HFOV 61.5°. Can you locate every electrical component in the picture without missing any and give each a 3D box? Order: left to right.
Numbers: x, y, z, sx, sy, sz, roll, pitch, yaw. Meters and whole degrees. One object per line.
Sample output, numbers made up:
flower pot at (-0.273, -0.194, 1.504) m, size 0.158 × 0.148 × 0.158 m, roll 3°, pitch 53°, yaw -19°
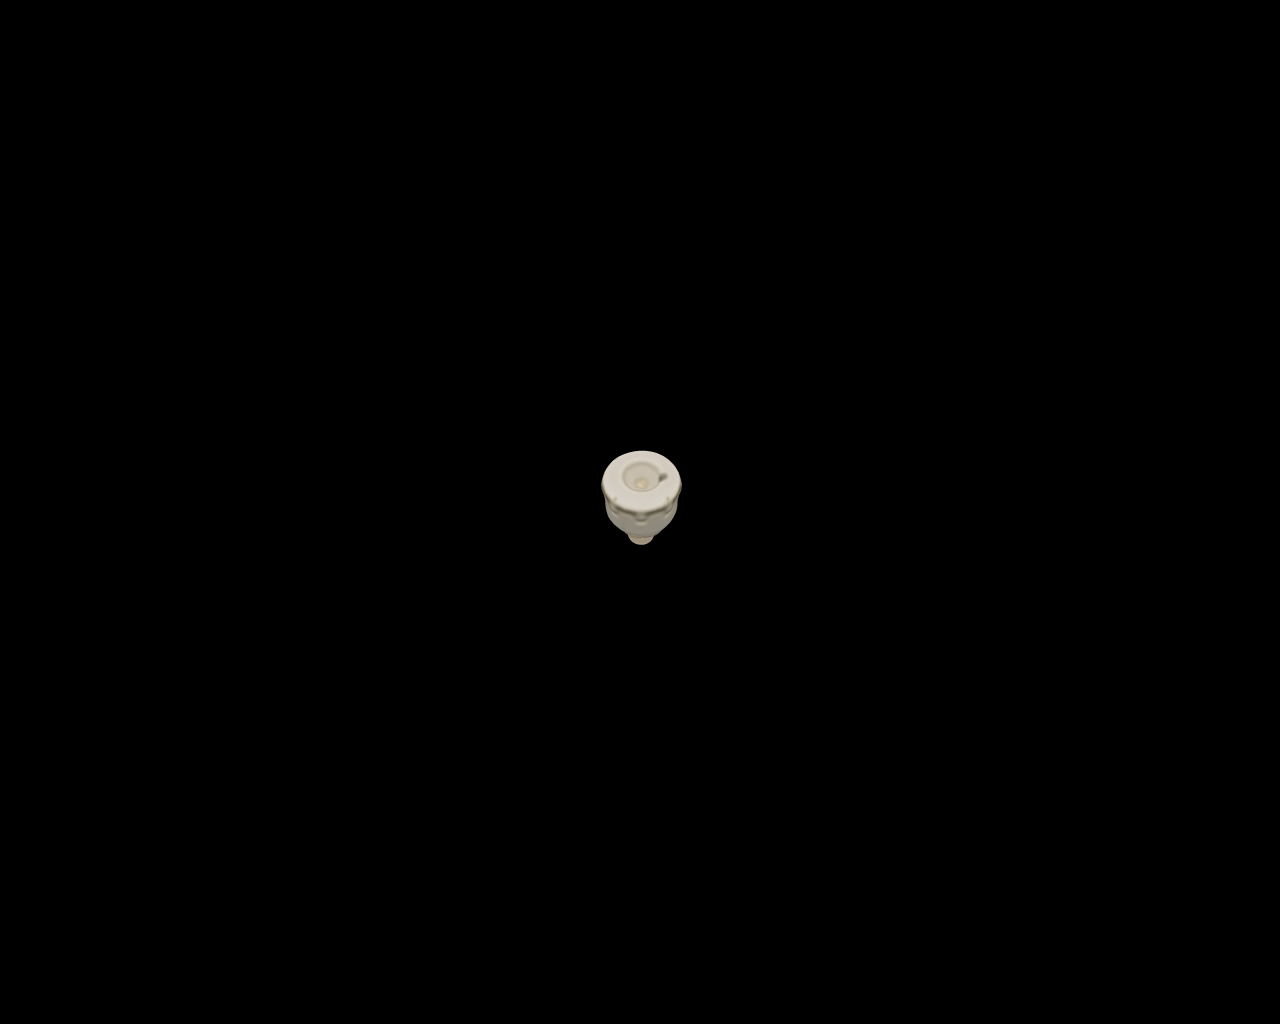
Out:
electrical component at (0.001, -0.003, 0.650) m, size 0.048 × 0.048 × 0.062 m, roll 0°, pitch -38°, yaw 0°
